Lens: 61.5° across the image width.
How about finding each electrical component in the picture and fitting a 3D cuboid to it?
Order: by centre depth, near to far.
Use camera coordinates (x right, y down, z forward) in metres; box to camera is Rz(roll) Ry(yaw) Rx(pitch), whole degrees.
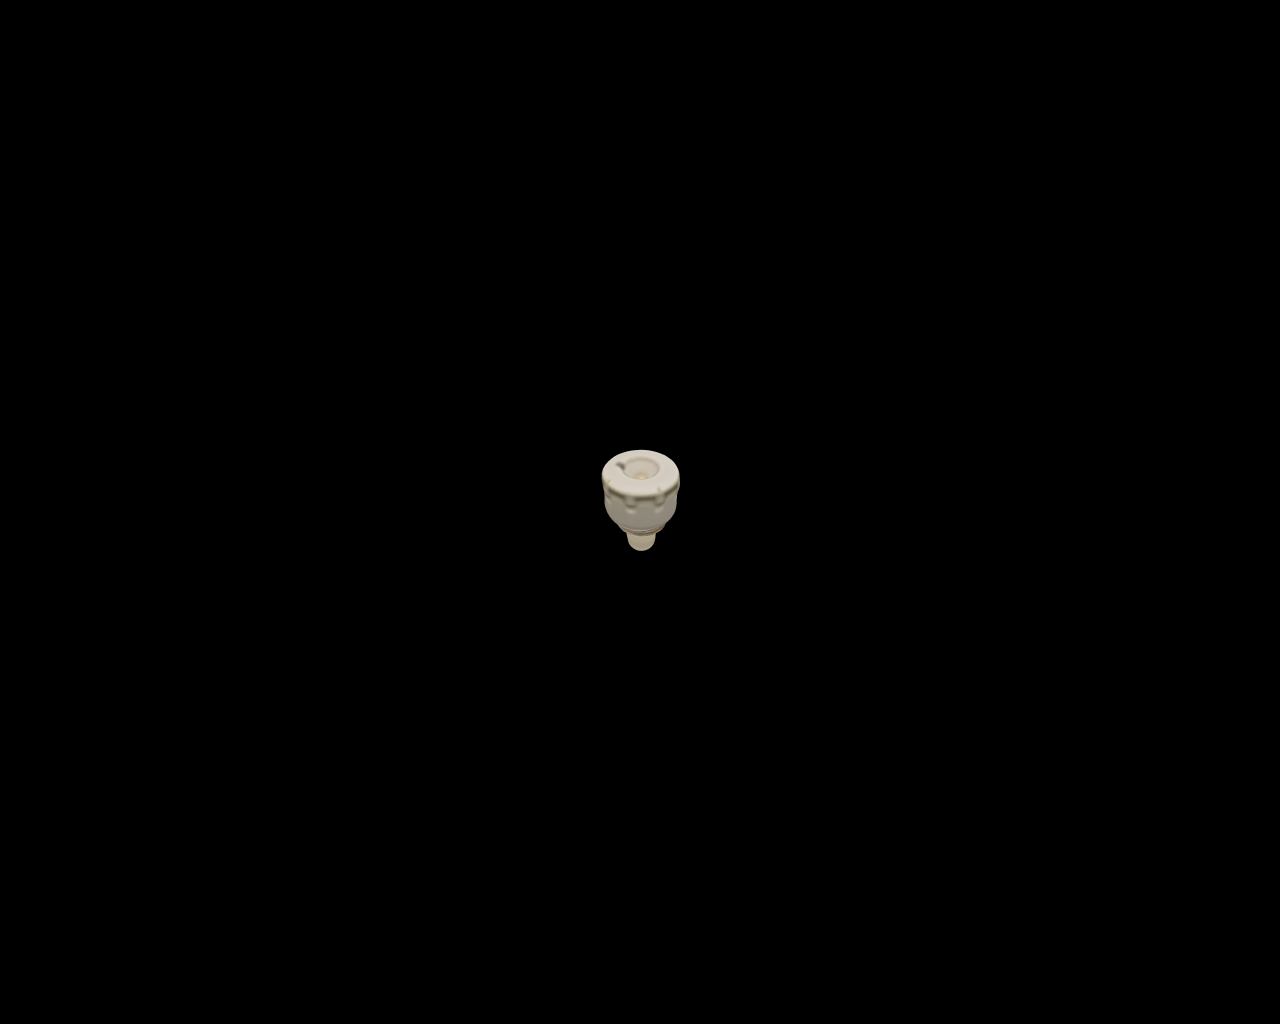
[{"bbox_3d":[0.001,-0.003,0.650,0.048,0.062,0.048,0,38,0],"label":"electrical component"}]
